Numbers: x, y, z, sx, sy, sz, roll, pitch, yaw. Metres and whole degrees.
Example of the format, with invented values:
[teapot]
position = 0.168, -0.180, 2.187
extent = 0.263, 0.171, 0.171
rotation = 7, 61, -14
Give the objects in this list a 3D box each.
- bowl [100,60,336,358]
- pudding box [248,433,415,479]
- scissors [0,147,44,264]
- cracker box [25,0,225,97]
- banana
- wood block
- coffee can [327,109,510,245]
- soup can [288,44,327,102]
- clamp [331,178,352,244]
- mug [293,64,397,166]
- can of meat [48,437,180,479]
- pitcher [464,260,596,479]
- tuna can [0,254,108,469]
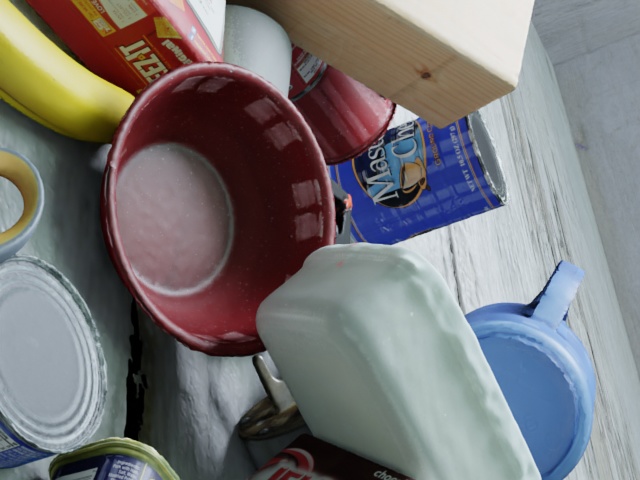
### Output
[bowl]
position = -0.065, -0.015, 0.595
extent = 0.161, 0.055, 0.162
rotation = 7, 80, -44
[pudding box]
position = -0.004, 0.147, 0.528
extent = 0.090, 0.114, 0.039
rotation = -37, 116, -26
[scissors]
position = -0.148, 0.028, 0.387
extent = 0.096, 0.016, 0.202
rotation = 9, 55, -28
[cracker box]
position = -0.126, -0.204, 0.645
extent = 0.164, 0.072, 0.213
rotation = 50, 27, -44
[banana]
position = -0.144, -0.093, 0.539
extent = 0.197, 0.037, 0.069
rotation = 46, 31, -50
[wood block]
position = 0.039, -0.174, 0.754
extent = 0.205, 0.091, 0.090
rotation = 27, 62, -24
[coffee can]
position = 0.087, -0.056, 0.964
extent = 0.102, 0.140, 0.103
rotation = 53, 25, -40
[soup can]
position = -0.047, -0.160, 0.814
extent = 0.102, 0.069, 0.068
rotation = 51, 27, -41
[clamp]
position = -0.005, 0.001, 0.820
extent = 0.171, 0.039, 0.120
rotation = -19, 102, -69
[mug]
position = 0.015, -0.127, 0.884
extent = 0.081, 0.117, 0.093
rotation = 48, 34, -37
[can of meat]
position = -0.082, 0.149, 0.445
extent = 0.102, 0.058, 0.084
rotation = 60, 24, -28
[pitcher]
position = 0.134, 0.099, 0.742
extent = 0.242, 0.145, 0.149
rotation = 20, 54, -78
[tuna can]
position = -0.128, 0.051, 0.448
extent = 0.086, 0.034, 0.086
rotation = 52, 26, -40
